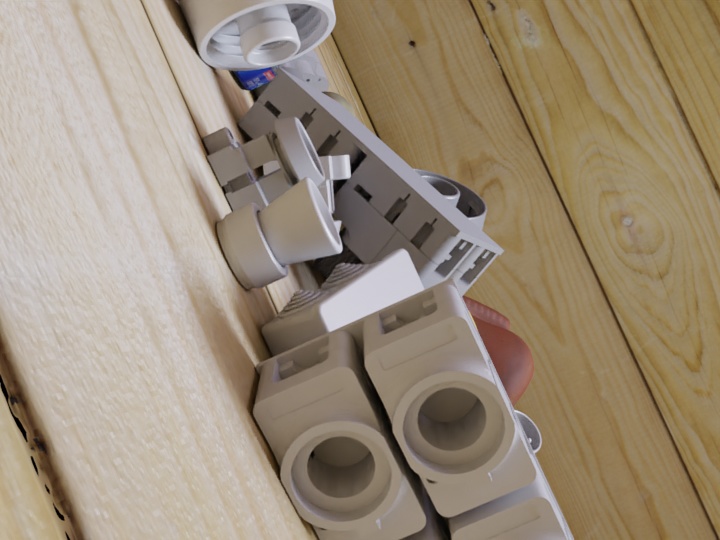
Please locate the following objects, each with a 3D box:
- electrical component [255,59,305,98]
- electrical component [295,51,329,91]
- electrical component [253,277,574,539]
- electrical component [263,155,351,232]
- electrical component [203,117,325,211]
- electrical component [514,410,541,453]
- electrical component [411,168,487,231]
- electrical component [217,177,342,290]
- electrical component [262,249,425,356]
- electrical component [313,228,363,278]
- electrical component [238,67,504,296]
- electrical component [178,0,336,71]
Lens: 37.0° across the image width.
[{"bbox_3d":[-0.072,-0.166,0.939,0.045,0.045,0.055,55,13,-60],"label":"electrical component"},{"bbox_3d":[-0.067,-0.197,1.065,0.138,0.052,0.073,51,15,-67],"label":"electrical component"},{"bbox_3d":[0.036,0.114,0.517,0.060,0.105,0.186,-92,157,-73],"label":"electrical component"},{"bbox_3d":[-0.038,-0.046,0.718,0.048,0.066,0.055,-49,135,-83],"label":"electrical component"},{"bbox_3d":[-0.054,-0.061,0.645,0.048,0.055,0.066,-80,145,-79],"label":"electrical component"},{"bbox_3d":[0.110,0.168,0.927,0.044,0.077,0.079,44,37,6],"label":"electrical component"},{"bbox_3d":[0.055,-0.040,0.883,0.099,0.099,0.064,-103,-152,-61],"label":"electrical component"},{"bbox_3d":[-0.043,-0.019,0.579,0.045,0.055,0.045,-24,90,-84],"label":"electrical component"},{"bbox_3d":[0.002,0.048,0.586,0.100,0.048,0.099,-34,102,-50],"label":"electrical component"},{"bbox_3d":[0.000,0.000,0.829,0.081,0.043,0.043,38,13,-12],"label":"electrical component"},{"bbox_3d":[0.006,-0.057,0.791,0.186,0.060,0.105,44,12,21],"label":"electrical component"},{"bbox_3d":[-0.069,-0.179,0.754,0.108,0.108,0.060,42,31,-75],"label":"electrical component"}]
